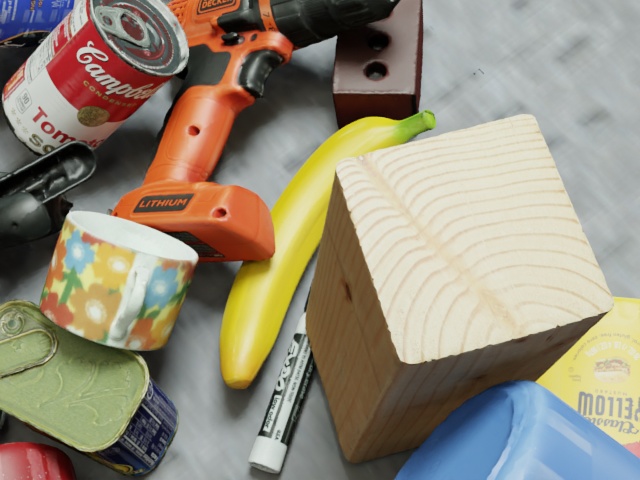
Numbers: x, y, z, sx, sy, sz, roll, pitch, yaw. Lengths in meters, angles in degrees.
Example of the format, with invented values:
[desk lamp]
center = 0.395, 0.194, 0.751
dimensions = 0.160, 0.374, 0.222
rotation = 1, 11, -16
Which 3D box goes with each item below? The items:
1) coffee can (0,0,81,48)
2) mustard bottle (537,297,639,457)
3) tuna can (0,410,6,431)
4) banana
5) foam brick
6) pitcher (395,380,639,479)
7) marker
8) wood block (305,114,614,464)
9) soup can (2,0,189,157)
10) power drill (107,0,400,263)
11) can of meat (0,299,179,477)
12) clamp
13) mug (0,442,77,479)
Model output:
[coffee can]
center = -0.184, -0.170, 0.660
dimensions = 0.140, 0.103, 0.103
rotation = -12, 58, -39
[mustard bottle]
center = 0.145, 0.126, 0.549
dimensions = 0.096, 0.058, 0.191
rotation = 5, 67, 12
[tuna can]
center = -0.209, 0.074, 0.605
dimensions = 0.034, 0.086, 0.086
rotation = -12, 65, 3
[banana]
center = -0.010, -0.004, 0.629
dimensions = 0.037, 0.070, 0.197
rotation = 39, 79, -22
[foam brick]
center = 0.038, -0.112, 0.675
dimensions = 0.053, 0.051, 0.078
rotation = 1, 66, 8
[pitcher]
center = 0.132, 0.179, 0.438
dimensions = 0.243, 0.145, 0.149
rotation = 40, 50, -7
[marker]
center = -0.013, 0.074, 0.615
dimensions = 0.020, 0.020, 0.121
rotation = 14, 68, 13
[wood block]
center = 0.051, 0.036, 0.511
dimensions = 0.090, 0.206, 0.091
rotation = -14, 70, -10
[soup can]
center = -0.136, -0.099, 0.639
dimensions = 0.102, 0.068, 0.068
rotation = -35, 59, 34
[power drill]
center = -0.043, -0.080, 0.637
dimensions = 0.185, 0.057, 0.187
rotation = -5, 61, 40
[can of meat]
center = -0.134, 0.085, 0.590
dimensions = 0.102, 0.084, 0.057
rotation = 22, 71, 16
[clamp]
center = -0.202, -0.007, 0.592
dimensions = 0.172, 0.120, 0.039
rotation = -18, 103, 17
[mug]
center = -0.153, 0.159, 0.564
dimensions = 0.117, 0.093, 0.081
rotation = -2, 55, -28
